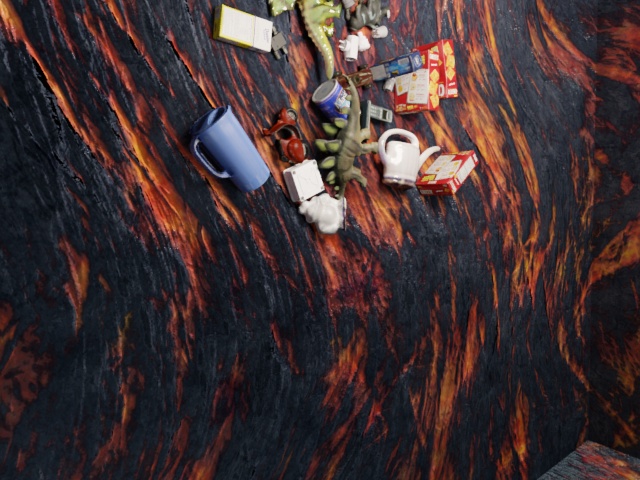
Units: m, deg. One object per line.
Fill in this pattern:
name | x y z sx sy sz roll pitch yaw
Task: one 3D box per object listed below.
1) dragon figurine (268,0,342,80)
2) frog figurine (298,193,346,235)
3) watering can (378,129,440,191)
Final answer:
dragon figurine | -0.053 -0.733 1.642 0.243 0.122 0.410 2 90 -22
frog figurine | 0.005 -0.087 1.728 0.159 0.124 0.136 2 104 -4
watering can | 0.341 -0.298 1.967 0.347 0.104 0.224 7 90 -39
